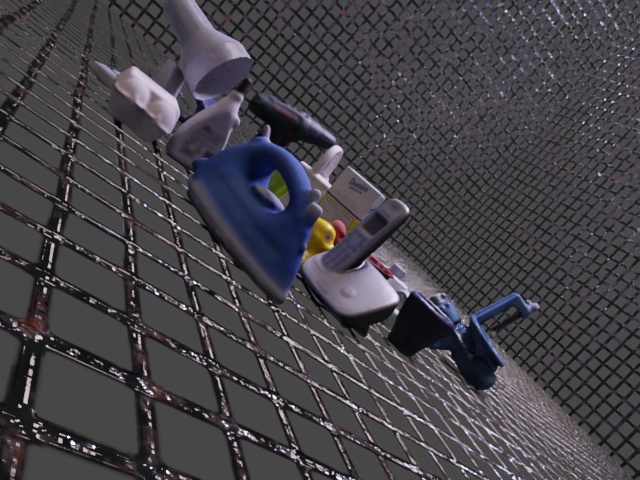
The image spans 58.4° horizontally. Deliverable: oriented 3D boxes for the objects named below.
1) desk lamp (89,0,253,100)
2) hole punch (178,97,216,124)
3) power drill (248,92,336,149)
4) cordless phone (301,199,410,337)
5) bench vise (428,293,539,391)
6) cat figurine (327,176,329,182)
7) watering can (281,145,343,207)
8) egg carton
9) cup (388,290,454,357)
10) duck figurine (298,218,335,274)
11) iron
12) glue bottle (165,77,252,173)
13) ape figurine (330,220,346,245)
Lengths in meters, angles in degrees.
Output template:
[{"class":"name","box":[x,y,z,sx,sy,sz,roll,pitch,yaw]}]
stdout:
[{"class":"desk lamp","box":[-0.253,-0.310,1.008,0.203,0.213,0.118,42,7,5]},{"class":"hole punch","box":[-0.251,-0.270,1.286,0.101,0.091,0.109,42,7,5]},{"class":"power drill","box":[-0.103,-0.238,1.404,0.230,0.208,0.075,39,7,-19]},{"class":"cordless phone","box":[0.073,0.030,0.818,0.094,0.185,0.147,34,10,-46]},{"class":"bench vise","box":[0.332,0.175,1.195,0.207,0.219,0.121,41,7,-1]},{"class":"cat figurine","box":[-0.004,-0.126,1.626,0.067,0.117,0.128,44,7,18]},{"class":"watering can","box":[-0.011,-0.123,1.263,0.173,0.194,0.101,40,7,-10]},{"class":"egg carton","box":[-0.272,-0.208,0.881,0.107,0.069,0.150,38,8,-28]},{"class":"cup","box":[0.163,0.147,0.961,0.091,0.095,0.118,44,7,18]},{"class":"duck figurine","box":[-0.017,0.003,0.906,0.104,0.086,0.078,43,7,13]},{"class":"iron","box":[-0.063,-0.047,0.728,0.119,0.141,0.257,34,10,-47]},{"class":"glue bottle","box":[-0.165,-0.189,0.914,0.078,0.173,0.037,36,9,-38]},{"class":"ape figurine","box":[0.009,0.004,1.017,0.076,0.092,0.078,46,8,32]}]
